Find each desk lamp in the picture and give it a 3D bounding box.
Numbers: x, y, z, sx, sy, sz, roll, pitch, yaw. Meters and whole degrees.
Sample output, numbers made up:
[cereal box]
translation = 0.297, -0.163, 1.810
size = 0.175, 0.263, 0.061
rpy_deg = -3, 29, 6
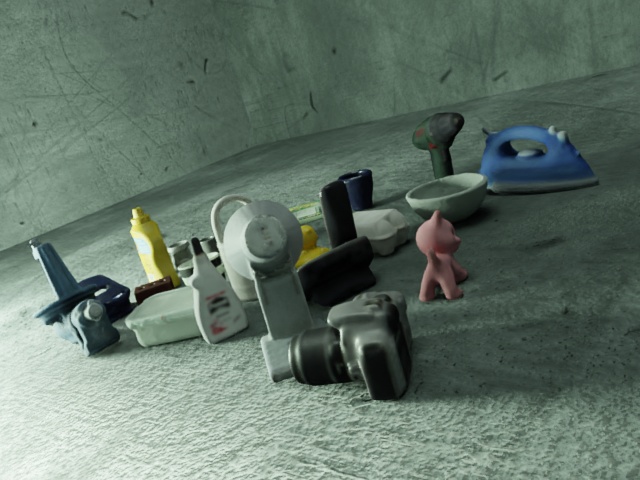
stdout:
[desk lamp]
translation = -0.059, 0.054, 0.805
size = 0.118, 0.214, 0.203
rpy_deg = -19, 16, -8

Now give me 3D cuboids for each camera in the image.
[camera]
translation = 0.036, 0.119, 0.696
size = 0.136, 0.101, 0.143
rpy_deg = -12, 17, 17

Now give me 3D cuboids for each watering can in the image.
[watering can]
translation = -0.136, 0.008, 1.073
size = 0.172, 0.194, 0.101
rpy_deg = 1, 24, 46

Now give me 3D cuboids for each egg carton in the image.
[egg carton]
translation = 0.099, -0.014, 1.134
size = 0.149, 0.069, 0.107
rpy_deg = -3, 21, 39

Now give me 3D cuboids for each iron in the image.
[iron]
translation = 0.449, -0.180, 1.204
size = 0.119, 0.141, 0.257
rpy_deg = -28, 20, -34

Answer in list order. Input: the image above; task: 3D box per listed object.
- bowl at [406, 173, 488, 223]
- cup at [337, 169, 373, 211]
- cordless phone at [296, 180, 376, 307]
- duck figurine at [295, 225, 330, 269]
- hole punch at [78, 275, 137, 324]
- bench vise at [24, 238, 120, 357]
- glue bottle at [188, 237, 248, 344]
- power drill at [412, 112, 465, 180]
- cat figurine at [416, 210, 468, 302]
[bowl]
translation = 0.263, -0.076, 1.165
size = 0.167, 0.075, 0.167
rpy_deg = -15, 16, 5
[cup]
translation = 0.093, -0.125, 1.462
size = 0.092, 0.095, 0.117
rpy_deg = -20, 17, -12
[cordless phone]
translation = 0.009, 0.003, 0.956
size = 0.148, 0.185, 0.093
rpy_deg = -26, 19, -28
[duck figurine]
translation = -0.019, 0.014, 1.130
size = 0.078, 0.086, 0.104
rpy_deg = -26, 19, -30
[hole punch]
translation = -0.456, 0.124, 1.194
size = 0.100, 0.091, 0.109
rpy_deg = -6, 20, 34
[bench vise]
translation = -0.452, 0.095, 1.055
size = 0.206, 0.220, 0.122
rpy_deg = -7, 19, 31
[glue bottle]
translation = -0.176, 0.077, 0.921
size = 0.078, 0.173, 0.037
rpy_deg = -25, 18, -25
[power drill]
translation = 0.273, -0.177, 1.249
size = 0.075, 0.209, 0.229
rpy_deg = -19, 16, -8
[cat figurine]
translation = 0.177, 0.016, 0.866
size = 0.067, 0.118, 0.128
rpy_deg = -10, 17, 22
